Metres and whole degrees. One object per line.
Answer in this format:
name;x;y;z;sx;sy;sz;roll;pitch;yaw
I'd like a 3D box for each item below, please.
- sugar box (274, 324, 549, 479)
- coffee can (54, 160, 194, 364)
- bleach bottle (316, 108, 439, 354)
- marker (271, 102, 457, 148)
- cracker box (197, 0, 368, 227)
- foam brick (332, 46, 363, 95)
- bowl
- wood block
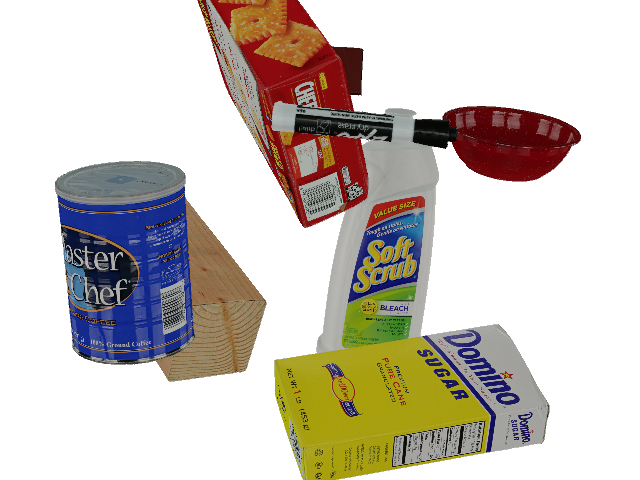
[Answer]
sugar box;0.062;0.113;0.758;0.176;0.048;0.093;-11;38;-10
coffee can;-0.157;0.016;0.868;0.103;0.140;0.103;-1;19;0
bleach bottle;0.056;-0.001;1.020;0.102;0.251;0.068;2;18;-6
marker;0.029;-0.075;0.699;0.121;0.020;0.020;6;0;3
cracker box;-0.037;-0.143;0.913;0.072;0.214;0.164;-23;-41;-7
foam brick;0.002;-0.186;1.164;0.078;0.051;0.053;0;11;-16
bowl;0.220;-0.110;1.254;0.162;0.055;0.162;5;23;-2
wood block;-0.148;0.040;1.089;0.090;0.091;0.206;-3;34;-34
